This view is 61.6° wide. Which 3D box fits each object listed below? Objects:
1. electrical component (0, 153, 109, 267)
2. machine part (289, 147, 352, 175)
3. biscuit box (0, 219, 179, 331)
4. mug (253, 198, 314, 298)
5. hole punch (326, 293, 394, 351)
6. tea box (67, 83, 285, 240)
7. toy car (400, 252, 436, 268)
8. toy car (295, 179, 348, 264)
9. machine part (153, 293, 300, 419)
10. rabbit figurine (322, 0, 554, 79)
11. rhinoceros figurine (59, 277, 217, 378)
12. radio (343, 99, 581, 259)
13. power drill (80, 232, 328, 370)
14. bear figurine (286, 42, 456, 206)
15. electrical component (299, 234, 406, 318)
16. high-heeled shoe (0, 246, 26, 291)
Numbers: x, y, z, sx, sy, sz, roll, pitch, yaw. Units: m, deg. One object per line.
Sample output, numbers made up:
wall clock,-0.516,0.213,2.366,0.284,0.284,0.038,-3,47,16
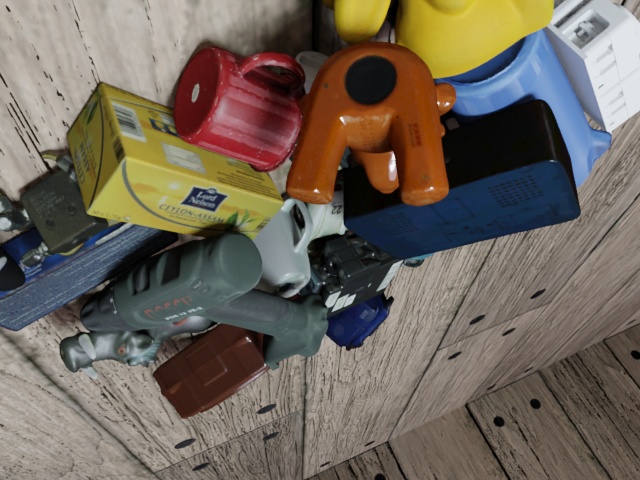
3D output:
electrical component,-0.237,-0.030,0.476,0.102,0.078,0.045,-25,174,6
machine part,0.037,-0.117,0.591,0.139,0.039,0.084,-37,141,18
biscuit box,-0.248,0.014,0.536,0.203,0.059,0.062,-29,151,1
mug,-0.047,0.009,0.644,0.109,0.107,0.080,-38,150,20
hole punch,0.040,0.100,0.853,0.092,0.116,0.142,9,134,-34
tea box,-0.125,-0.061,0.485,0.068,0.098,0.169,-44,144,25
toy car,0.133,-0.038,0.740,0.103,0.109,0.161,26,136,-26
toy car,-0.001,-0.002,0.713,0.073,0.056,0.201,-13,146,-24
machine part,-0.112,0.153,0.755,0.201,0.087,0.201,-36,177,13
rabbit figurine,0.077,-0.220,0.421,0.162,0.122,0.173,-25,137,12
rhinoceros figurine,-0.214,0.101,0.648,0.190,0.112,0.073,-16,150,-35
radio,0.150,-0.051,0.580,0.230,0.073,0.131,-15,149,34
power drill,-0.111,0.072,0.566,0.207,0.086,0.232,32,137,-33
bear figurine,0.050,-0.078,0.457,0.120,0.132,0.195,2,171,11
electrical component,0.039,0.043,0.707,0.134,0.058,0.114,-18,150,-30
high-heeled shoe,-0.278,-0.049,0.392,0.145,0.086,0.248,-32,145,6
